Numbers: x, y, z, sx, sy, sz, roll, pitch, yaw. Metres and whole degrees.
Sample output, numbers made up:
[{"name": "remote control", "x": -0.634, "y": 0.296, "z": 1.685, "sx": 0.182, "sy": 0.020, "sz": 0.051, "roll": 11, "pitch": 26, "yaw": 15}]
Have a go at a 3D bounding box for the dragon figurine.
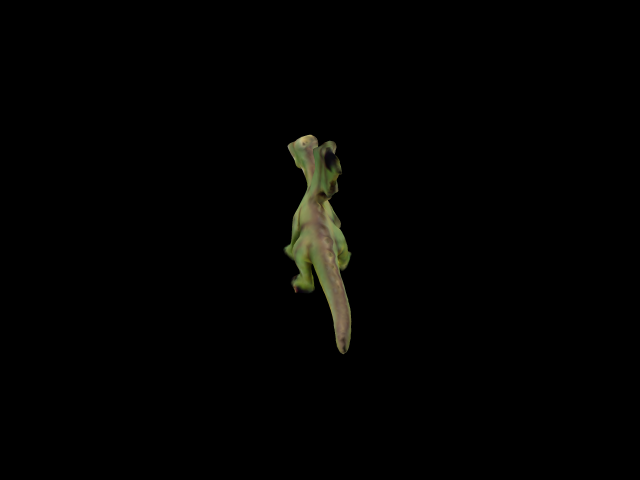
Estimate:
[{"name": "dragon figurine", "x": 0.003, "y": -0.043, "z": 0.850, "sx": 0.122, "sy": 0.237, "sz": 0.419, "roll": -8, "pitch": 37, "yaw": -11}]
